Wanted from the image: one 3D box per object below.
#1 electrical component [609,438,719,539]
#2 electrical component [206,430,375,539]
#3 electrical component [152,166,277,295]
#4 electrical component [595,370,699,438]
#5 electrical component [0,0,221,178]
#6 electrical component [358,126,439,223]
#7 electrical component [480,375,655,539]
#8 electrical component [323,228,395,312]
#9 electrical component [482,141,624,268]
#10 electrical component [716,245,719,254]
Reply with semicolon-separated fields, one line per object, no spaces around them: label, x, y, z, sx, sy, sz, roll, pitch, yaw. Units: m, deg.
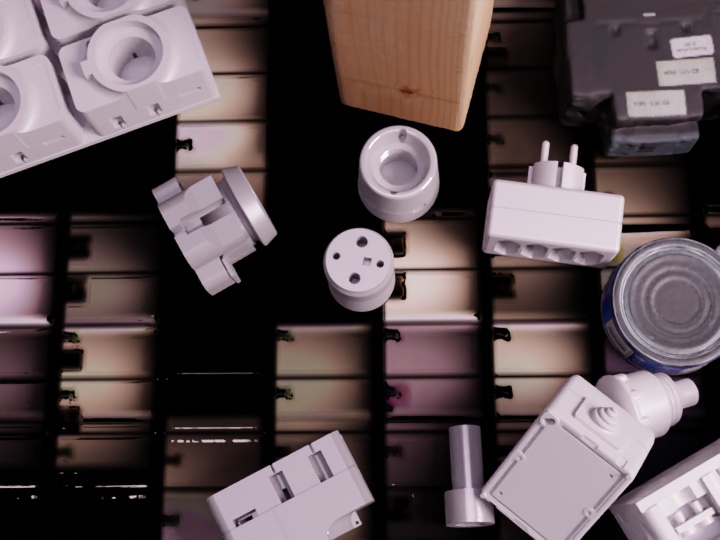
electrical component;0.233;0.128;0.633;0.150;0.089;0.061;-29;78;-4
electrical component;-0.040;0.146;0.661;0.089;0.050;0.055;-27;77;-4
electrical component;-0.091;-0.032;0.701;0.057;0.058;0.078;-30;78;-2
electrical component;0.181;0.083;0.671;0.062;0.048;0.048;-13;76;-18
electrical component;-0.203;-0.142;0.729;0.186;0.060;0.105;-20;77;-2
electrical component;0.025;-0.064;0.708;0.055;0.047;0.055;-1;77;2
electrical component;0.128;0.110;0.639;0.062;0.061;0.096;38;123;12
electrical component;0.000;0.000;0.690;0.045;0.055;0.045;-1;77;2
electrical component;0.127;-0.047;0.700;0.083;0.047;0.075;8;77;4
electrical component;0.281;-0.024;0.684;0.077;0.065;0.047;-28;76;-34
